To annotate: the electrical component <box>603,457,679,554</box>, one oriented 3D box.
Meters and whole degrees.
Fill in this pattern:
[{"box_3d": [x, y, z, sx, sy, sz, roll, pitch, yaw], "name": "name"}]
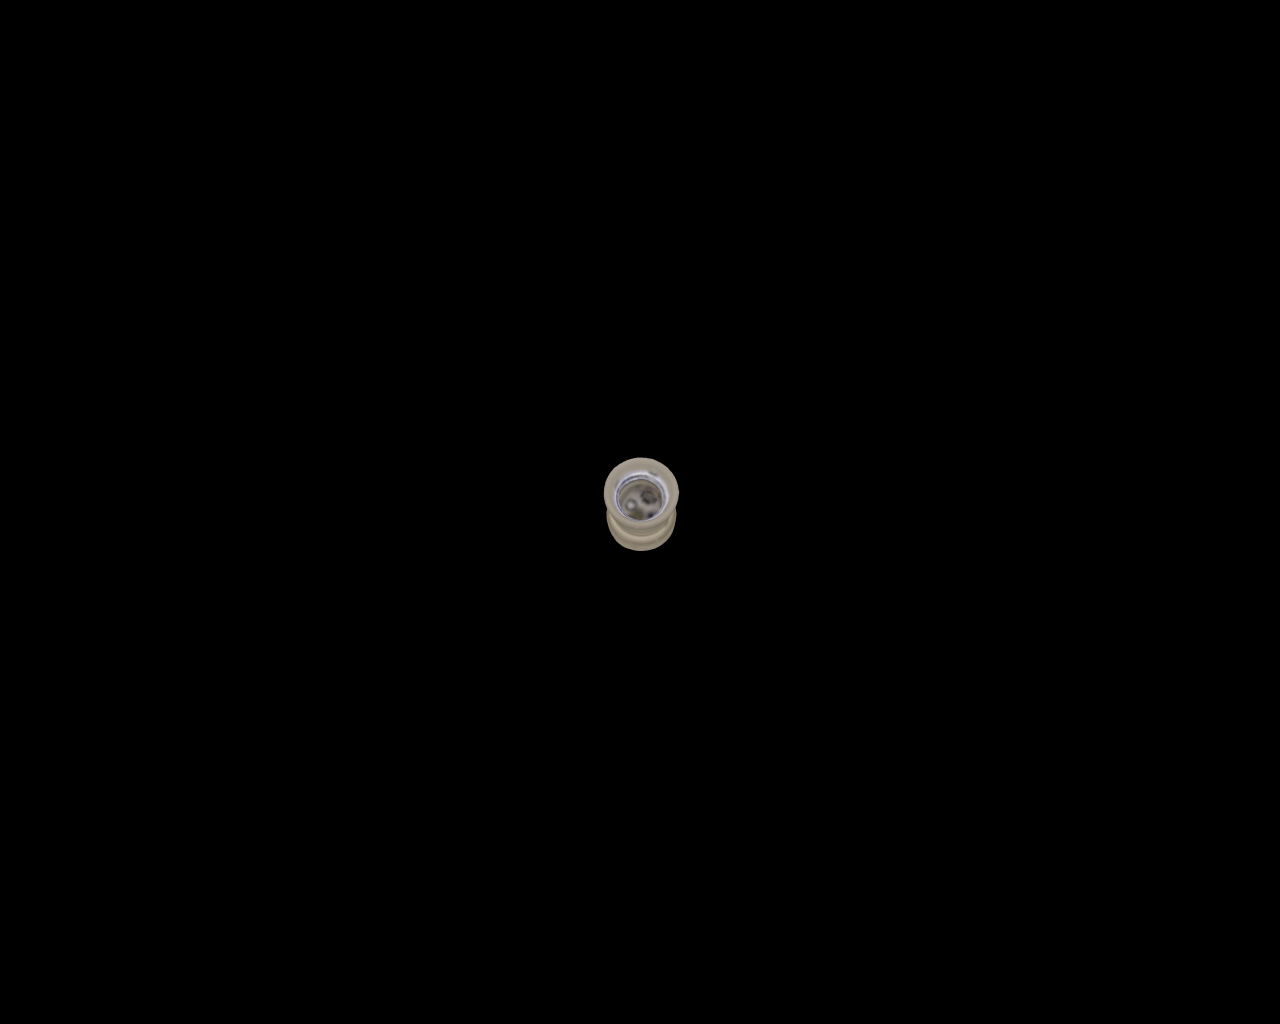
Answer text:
[{"box_3d": [0.001, -0.003, 0.650, 0.045, 0.045, 0.055, 0, -21, 0], "name": "electrical component"}]
